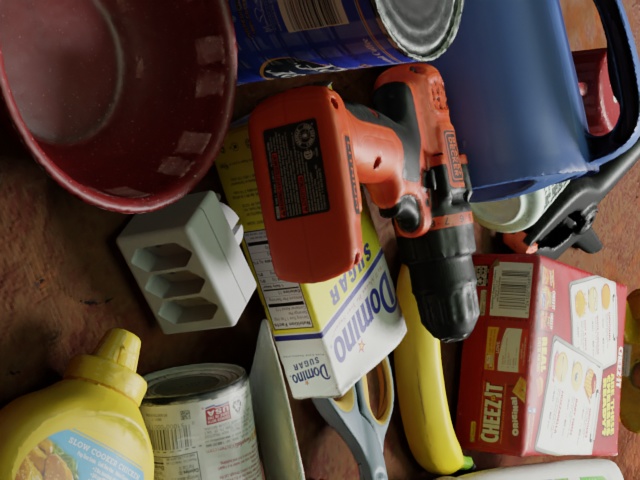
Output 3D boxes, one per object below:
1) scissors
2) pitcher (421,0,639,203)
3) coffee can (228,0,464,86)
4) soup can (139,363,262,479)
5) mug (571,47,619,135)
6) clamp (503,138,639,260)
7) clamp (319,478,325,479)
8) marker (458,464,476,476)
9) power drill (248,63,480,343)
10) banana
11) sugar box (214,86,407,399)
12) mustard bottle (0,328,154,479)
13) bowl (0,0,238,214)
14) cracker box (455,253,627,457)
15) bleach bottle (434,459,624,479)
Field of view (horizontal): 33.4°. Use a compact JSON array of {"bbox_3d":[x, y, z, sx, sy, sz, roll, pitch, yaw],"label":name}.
[{"bbox_3d":[0.023,0.147,0.703,0.096,0.016,0.201,30,49,-40],"label":"scissors"},{"bbox_3d":[0.125,-0.151,0.768,0.149,0.145,0.243,-8,88,-17],"label":"pitcher"},{"bbox_3d":[-0.004,-0.145,0.604,0.102,0.141,0.103,1,88,-54],"label":"coffee can"},{"bbox_3d":[-0.066,0.124,0.578,0.068,0.069,0.102,-17,103,-53],"label":"soup can"},{"bbox_3d":[0.227,-0.133,0.974,0.117,0.082,0.093,3,87,-54],"label":"mug"},{"bbox_3d":[0.237,-0.020,0.997,0.209,0.036,0.165,-30,146,-37],"label":"clamp"},{"bbox_3d":[-0.022,0.226,0.665,0.171,0.039,0.120,-44,139,-48],"label":"clamp"},{"bbox_3d":[0.113,0.241,0.865,0.020,0.020,0.121,33,64,-49],"label":"marker"},{"bbox_3d":[0.037,-0.019,0.641,0.187,0.057,0.184,-7,85,-61],"label":"power drill"},{"bbox_3d":[0.080,0.102,0.810,0.069,0.037,0.198,-47,129,-64],"label":"banana"},{"bbox_3d":[-0.004,0.001,0.669,0.093,0.048,0.176,-35,109,-50],"label":"sugar box"},{"bbox_3d":[-0.127,0.130,0.501,0.096,0.058,0.191,43,57,-41],"label":"mustard bottle"},{"bbox_3d":[-0.112,-0.093,0.527,0.161,0.055,0.162,1,88,-54],"label":"bowl"},{"bbox_3d":[0.200,0.107,0.944,0.213,0.072,0.164,15,78,-54],"label":"cracker box"},{"bbox_3d":[0.150,0.231,0.840,0.250,0.068,0.102,4,71,-41],"label":"bleach bottle"}]
